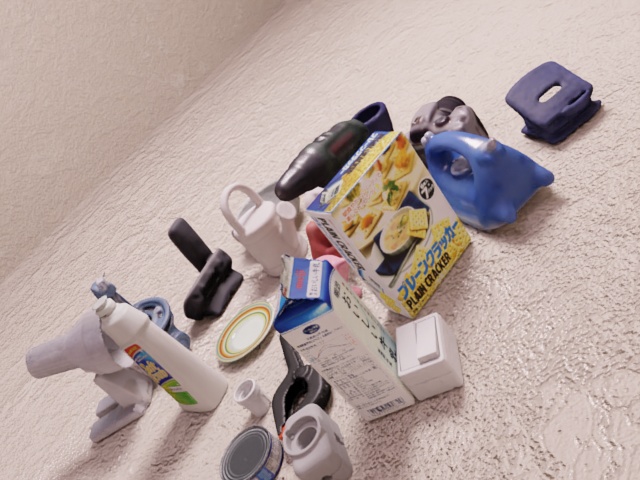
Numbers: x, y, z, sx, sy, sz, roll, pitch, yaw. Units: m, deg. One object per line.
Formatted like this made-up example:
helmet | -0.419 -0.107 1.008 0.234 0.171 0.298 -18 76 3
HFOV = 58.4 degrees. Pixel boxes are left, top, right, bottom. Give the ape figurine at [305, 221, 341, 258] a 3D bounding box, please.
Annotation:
ape figurine | 0.009 0.004 1.009 0.076 0.092 0.077 -30 30 17

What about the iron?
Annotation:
iron | 0.219 -0.115 0.877 0.119 0.142 0.257 -44 28 -7

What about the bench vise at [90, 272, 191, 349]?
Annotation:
bench vise | -0.380 0.158 1.115 0.206 0.220 0.121 -19 35 33

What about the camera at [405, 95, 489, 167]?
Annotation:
camera | 0.232 -0.214 1.048 0.142 0.101 0.137 -8 42 45

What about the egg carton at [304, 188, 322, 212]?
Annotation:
egg carton | 0.038 -0.105 1.155 0.107 0.070 0.150 1 48 51

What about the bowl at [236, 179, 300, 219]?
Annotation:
bowl | -0.102 -0.054 1.244 0.167 0.075 0.167 -29 30 19

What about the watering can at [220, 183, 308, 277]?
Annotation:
watering can | -0.110 -0.031 1.093 0.172 0.194 0.101 -26 31 23

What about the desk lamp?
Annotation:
desk lamp | -0.400 0.236 1.032 0.203 0.214 0.117 -34 29 11

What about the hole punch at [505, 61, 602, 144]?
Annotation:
hole punch | 0.368 -0.221 0.907 0.108 0.091 0.101 -40 28 0

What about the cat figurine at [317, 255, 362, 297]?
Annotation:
cat figurine | 0.005 0.063 0.901 0.127 0.118 0.067 -2 46 49

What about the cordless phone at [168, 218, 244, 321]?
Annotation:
cordless phone | -0.257 0.058 1.148 0.094 0.185 0.148 -15 37 38

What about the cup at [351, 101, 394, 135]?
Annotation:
cup | 0.111 -0.220 1.206 0.118 0.095 0.091 -46 29 -12

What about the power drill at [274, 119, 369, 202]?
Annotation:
power drill | 0.039 -0.090 0.985 0.075 0.209 0.230 -8 42 44
